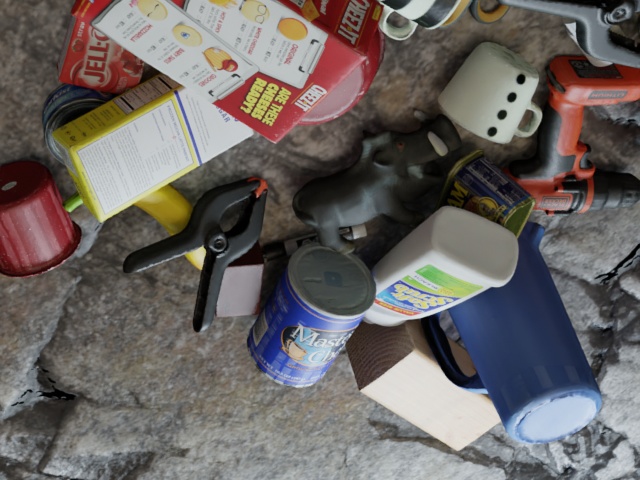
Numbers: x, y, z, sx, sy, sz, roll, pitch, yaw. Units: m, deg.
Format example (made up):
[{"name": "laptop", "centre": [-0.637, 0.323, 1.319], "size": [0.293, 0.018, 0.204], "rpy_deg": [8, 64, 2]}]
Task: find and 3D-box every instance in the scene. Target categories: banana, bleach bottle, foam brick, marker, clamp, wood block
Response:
[{"name": "banana", "centre": [-0.174, -0.031, 1.094], "size": [0.197, 0.037, 0.069], "rpy_deg": [28, 96, -43]}, {"name": "bleach bottle", "centre": [0.112, 0.047, 1.180], "size": [0.102, 0.068, 0.251], "rpy_deg": [24, 152, -11]}, {"name": "foam brick", "centre": [-0.093, 0.040, 1.180], "size": [0.053, 0.051, 0.078], "rpy_deg": [-3, 131, -13]}, {"name": "marker", "centre": [-0.008, 0.001, 1.193], "size": [0.121, 0.020, 0.020], "rpy_deg": [-15, 133, -3]}, {"name": "clamp", "centre": [0.278, -0.229, 0.989], "size": [0.165, 0.036, 0.209], "rpy_deg": [-35, 137, 27]}, {"name": "clamp", "centre": [-0.110, 0.011, 1.108], "size": [0.171, 0.039, 0.120], "rpy_deg": [-43, 126, -12]}, {"name": "wood block", "centre": [0.134, 0.172, 1.337], "size": [0.090, 0.091, 0.205], "rpy_deg": [-40, 129, 19]}]

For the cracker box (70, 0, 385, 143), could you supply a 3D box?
[{"name": "cracker box", "centre": [-0.079, -0.192, 0.886], "size": [0.213, 0.072, 0.164], "rpy_deg": [31, 148, -16]}]

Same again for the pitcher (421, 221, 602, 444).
[{"name": "pitcher", "centre": [0.212, 0.108, 1.201], "size": [0.145, 0.243, 0.149], "rpy_deg": [-8, 139, -11]}]

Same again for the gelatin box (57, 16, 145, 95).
[{"name": "gelatin box", "centre": [-0.193, -0.178, 0.972], "size": [0.073, 0.030, 0.089], "rpy_deg": [10, 126, -24]}]

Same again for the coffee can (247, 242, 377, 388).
[{"name": "coffee can", "centre": [-0.011, 0.085, 1.194], "size": [0.102, 0.103, 0.140], "rpy_deg": [8, 137, -23]}]

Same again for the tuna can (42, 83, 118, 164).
[{"name": "tuna can", "centre": [-0.222, -0.109, 1.022], "size": [0.086, 0.034, 0.086], "rpy_deg": [-9, 132, -10]}]

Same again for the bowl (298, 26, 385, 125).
[{"name": "bowl", "centre": [-0.008, -0.166, 1.022], "size": [0.162, 0.055, 0.162], "rpy_deg": [-9, 133, -10]}]

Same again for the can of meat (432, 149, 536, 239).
[{"name": "can of meat", "centre": [0.177, -0.033, 1.155], "size": [0.057, 0.084, 0.102], "rpy_deg": [-31, 153, -33]}]

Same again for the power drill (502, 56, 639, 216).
[{"name": "power drill", "centre": [0.291, -0.107, 1.160], "size": [0.184, 0.057, 0.188], "rpy_deg": [-2, 131, -15]}]

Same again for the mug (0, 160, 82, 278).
[{"name": "mug", "centre": [-0.300, -0.025, 1.047], "size": [0.117, 0.093, 0.081], "rpy_deg": [8, 133, 25]}]

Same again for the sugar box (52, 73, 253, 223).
[{"name": "sugar box", "centre": [-0.153, -0.101, 1.004], "size": [0.176, 0.048, 0.093], "rpy_deg": [-33, 137, -20]}]

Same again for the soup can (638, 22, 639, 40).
[{"name": "soup can", "centre": [0.387, -0.211, 1.089], "size": [0.102, 0.068, 0.069], "rpy_deg": [11, 126, -26]}]

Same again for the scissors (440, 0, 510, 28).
[{"name": "scissors", "centre": [0.174, -0.278, 0.996], "size": [0.096, 0.016, 0.202], "rpy_deg": [14, 127, -33]}]
